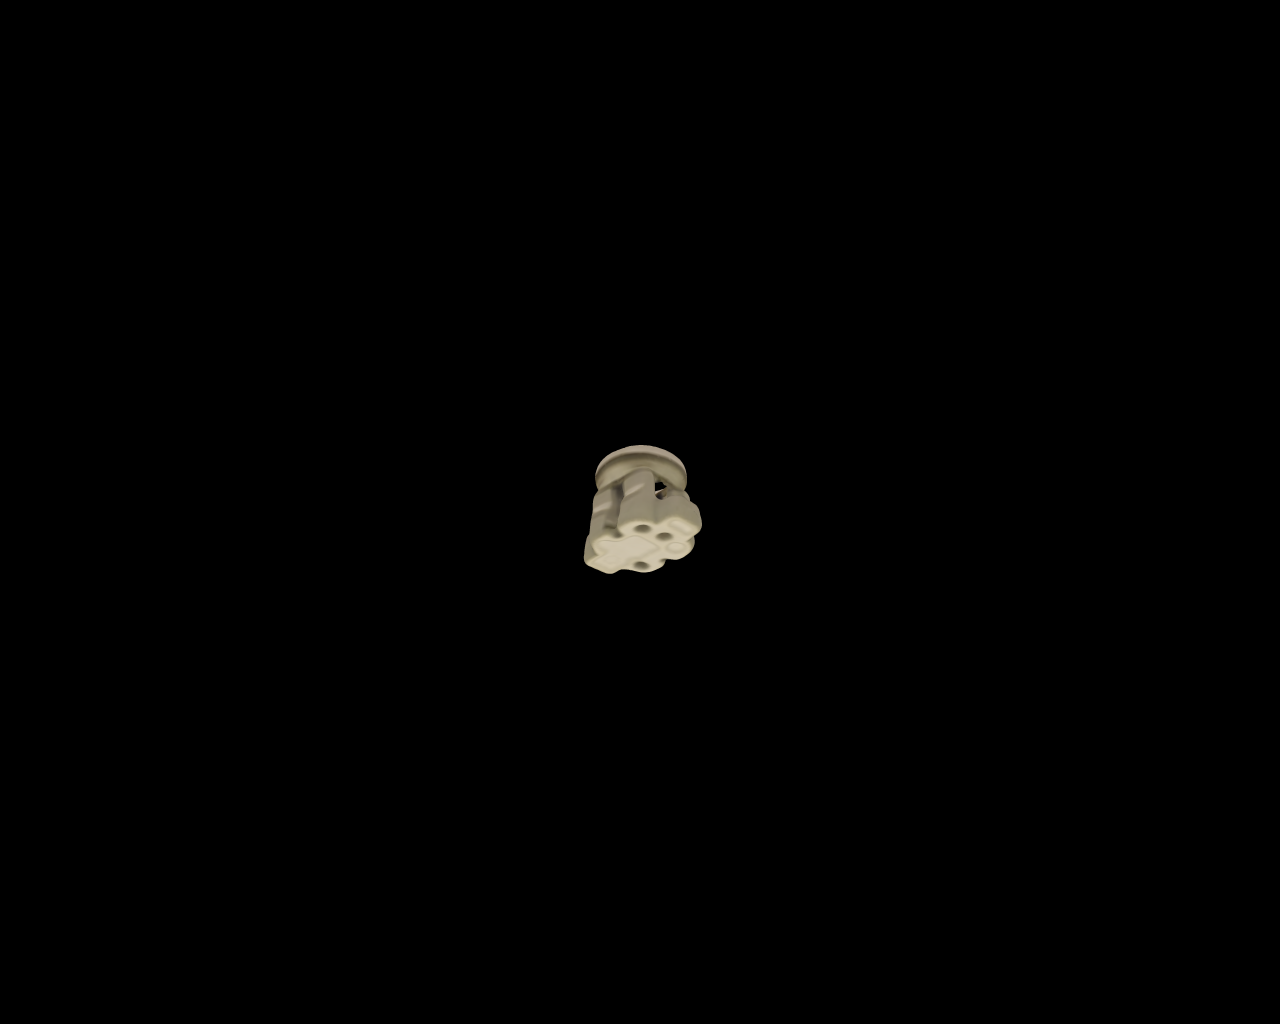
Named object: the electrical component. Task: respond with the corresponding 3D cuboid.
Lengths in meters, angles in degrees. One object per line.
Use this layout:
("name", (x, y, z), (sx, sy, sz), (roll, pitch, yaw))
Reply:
("electrical component", (0.001, -0.003, 0.650), (0.078, 0.057, 0.058), (-27, -42, 36))
